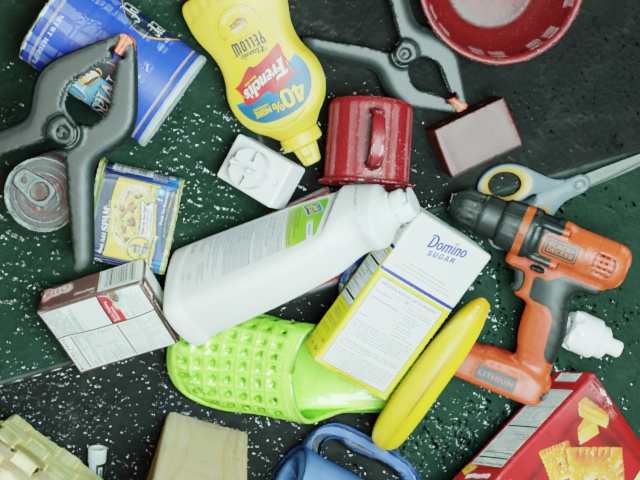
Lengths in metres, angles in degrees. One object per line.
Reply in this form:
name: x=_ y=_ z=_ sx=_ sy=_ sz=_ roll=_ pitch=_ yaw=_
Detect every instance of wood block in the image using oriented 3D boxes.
wood block: x=-0.123 y=0.249 z=1.018 sx=0.090 sy=0.206 sz=0.091 roll=17 pitch=99 yaw=-6

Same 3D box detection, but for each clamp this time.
clamp: x=0.069 y=-0.180 z=1.043 sx=0.120 sy=0.039 sz=0.171 roll=-37 pitch=98 yaw=14
clamp: x=-0.233 y=-0.095 z=0.934 sx=0.164 sy=0.036 sz=0.210 roll=27 pitch=97 yaw=-8

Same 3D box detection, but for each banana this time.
banana: x=0.100 y=0.139 z=1.044 sx=0.037 sy=0.069 sz=0.198 roll=34 pitch=111 yaw=3

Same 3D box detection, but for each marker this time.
marker: x=-0.234 y=0.274 z=1.110 sx=0.020 sy=0.020 sz=0.121 roll=4 pitch=100 yaw=-5

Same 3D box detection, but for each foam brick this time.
foam brick: x=0.150 y=-0.102 z=1.054 sx=0.078 sy=0.053 sz=0.051 roll=-26 pitch=101 yaw=0

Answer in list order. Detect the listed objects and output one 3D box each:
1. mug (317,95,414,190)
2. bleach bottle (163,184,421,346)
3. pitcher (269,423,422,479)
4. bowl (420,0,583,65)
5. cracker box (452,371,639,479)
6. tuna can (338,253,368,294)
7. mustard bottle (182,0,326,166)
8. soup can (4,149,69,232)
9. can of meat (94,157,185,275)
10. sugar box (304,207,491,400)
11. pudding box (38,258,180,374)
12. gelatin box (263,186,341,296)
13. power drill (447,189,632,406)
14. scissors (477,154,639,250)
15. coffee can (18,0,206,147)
mug: x=0.047 y=-0.093 z=1.016 sx=0.093 sy=0.117 sz=0.081 roll=4 pitch=89 yaw=-2
bleach bottle: x=-0.025 y=0.013 z=0.998 sx=0.251 sy=0.102 sz=0.068 roll=-21 pitch=131 yaw=21
pitcher: x=0.057 y=0.307 z=1.088 sx=0.242 sy=0.145 sz=0.149 roll=27 pitch=109 yaw=-12
bowl: x=0.170 y=-0.250 z=1.027 sx=0.162 sy=0.055 sz=0.162 roll=-1 pitch=100 yaw=-4
cracker box: x=0.235 y=0.260 z=1.067 sx=0.213 sy=0.072 sz=0.164 roll=-40 pitch=102 yaw=-27
tuna can: x=0.062 y=0.048 z=1.066 sx=0.086 sy=0.034 sz=0.086 roll=-12 pitch=124 yaw=-18
mustard bottle: x=-0.049 y=-0.160 z=1.027 sx=0.096 sy=0.058 sz=0.191 roll=-24 pitch=102 yaw=13
soup can: x=-0.254 y=-0.049 z=1.011 sx=0.068 sy=0.102 sz=0.068 roll=-1 pitch=99 yaw=-4
can of meat: x=-0.183 y=-0.022 z=1.044 sx=0.084 sy=0.057 sz=0.102 roll=12 pitch=99 yaw=-8
sugar box: x=0.073 y=0.058 z=1.021 sx=0.093 sy=0.048 sz=0.176 roll=31 pitch=98 yaw=-24
pudding box: x=-0.204 y=0.076 z=1.044 sx=0.113 sy=0.039 sz=0.090 roll=-16 pitch=128 yaw=12
gelatin box: x=-0.007 y=0.001 z=1.072 sx=0.073 sy=0.030 sz=0.089 roll=-24 pitch=100 yaw=1
power drill: x=0.191 y=0.057 z=1.063 sx=0.184 sy=0.057 sz=0.188 roll=23 pitch=108 yaw=13
scissors: x=0.246 y=-0.068 z=1.084 sx=0.202 sy=0.016 sz=0.096 roll=-37 pitch=100 yaw=3
coffee can: x=-0.192 y=-0.169 z=0.994 sx=0.140 sy=0.103 sz=0.103 roll=36 pitch=96 yaw=-9
